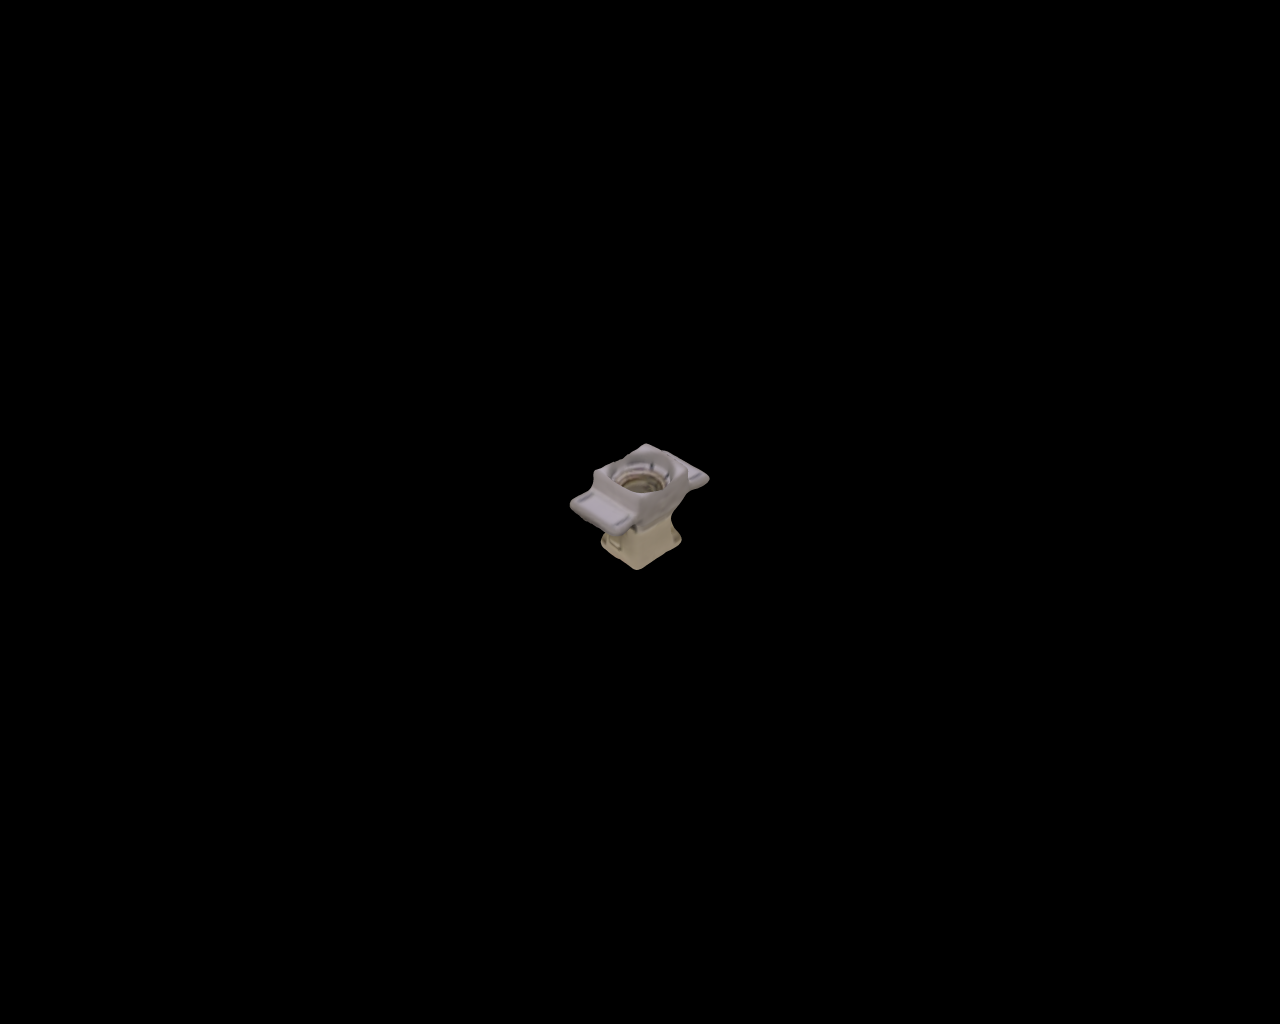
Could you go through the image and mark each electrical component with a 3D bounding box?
[{"bbox_3d":[0.001,-0.003,0.650,0.081,0.063,0.042,-30,46,-33],"label":"electrical component"}]
